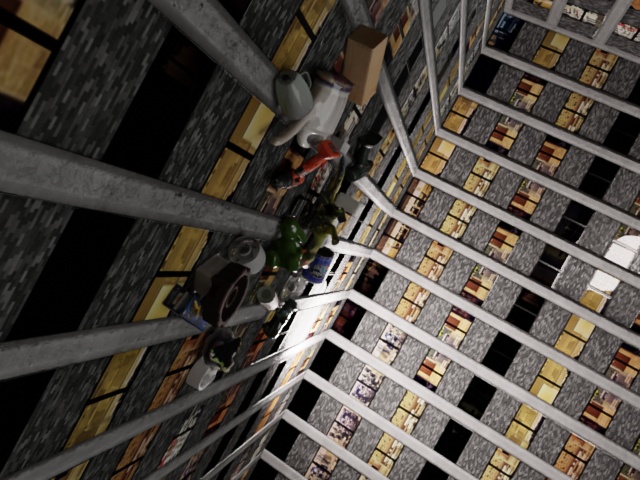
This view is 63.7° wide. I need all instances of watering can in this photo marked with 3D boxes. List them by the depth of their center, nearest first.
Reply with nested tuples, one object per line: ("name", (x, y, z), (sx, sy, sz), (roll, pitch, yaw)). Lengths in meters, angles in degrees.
("watering can", (-0.010, -0.345, 1.374), (0.104, 0.221, 0.351), (29, 21, 14))

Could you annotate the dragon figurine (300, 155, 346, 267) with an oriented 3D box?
("dragon figurine", (0.006, -0.095, 1.890), (0.122, 0.415, 0.241), (20, -13, -16))

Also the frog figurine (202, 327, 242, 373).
("frog figurine", (-0.321, 0.344, 1.654), (0.123, 0.137, 0.159), (3, 0, -20))
